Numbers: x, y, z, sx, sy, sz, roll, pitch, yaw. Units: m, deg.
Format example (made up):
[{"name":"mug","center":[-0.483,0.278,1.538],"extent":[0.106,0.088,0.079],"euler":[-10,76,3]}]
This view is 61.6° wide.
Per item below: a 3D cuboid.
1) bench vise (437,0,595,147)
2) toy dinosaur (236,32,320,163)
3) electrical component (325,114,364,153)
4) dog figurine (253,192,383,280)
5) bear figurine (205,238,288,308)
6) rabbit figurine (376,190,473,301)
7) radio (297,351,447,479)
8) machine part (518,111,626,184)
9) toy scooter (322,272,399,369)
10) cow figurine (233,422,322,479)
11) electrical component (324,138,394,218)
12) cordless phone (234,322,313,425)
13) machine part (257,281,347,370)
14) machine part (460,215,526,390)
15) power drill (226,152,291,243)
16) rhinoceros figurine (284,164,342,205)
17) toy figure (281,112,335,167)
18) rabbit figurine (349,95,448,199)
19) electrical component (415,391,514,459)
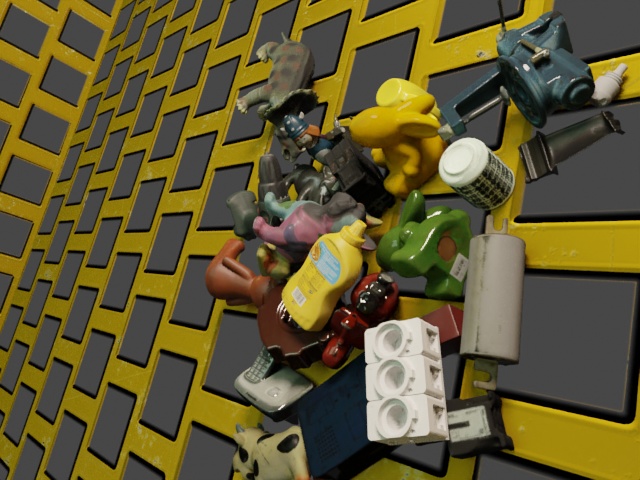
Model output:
[{"name":"bench vise","center":[0.275,-0.235,0.804],"extent":[0.241,0.128,0.224],"euler":[-33,53,11]},{"name":"toy dinosaur","center":[-0.071,-0.384,1.265],"extent":[0.192,0.131,0.405],"euler":[-7,61,31]},{"name":"electrical component","center":[0.053,-0.203,1.058],"extent":[0.045,0.102,0.078],"euler":[-37,70,37]},{"name":"dog figurine","center":[-0.002,-0.003,0.954],"extent":[0.219,0.191,0.108],"euler":[7,39,14]},{"name":"bear figurine","center":[-0.133,0.083,1.109],"extent":[0.196,0.120,0.132],"euler":[7,30,22]},{"name":"rabbit figurine","center":[0.148,0.003,0.845],"extent":[0.170,0.121,0.159],"euler":[-2,65,61]},{"name":"radio","center":[0.071,0.259,0.826],"extent":[0.229,0.073,0.131],"euler":[-42,45,21]},{"name":"machine part","center":[0.350,-0.136,0.759],"extent":[0.139,0.039,0.084],"euler":[-25,49,38]},{"name":"toy scooter","center":[0.065,0.113,0.829],"extent":[0.075,0.135,0.184],"euler":[33,69,15]},{"name":"cow figurine","center":[-0.081,0.366,0.921],"extent":[0.195,0.085,0.127],"euler":[-31,57,36]},{"name":"electrical component","center":[0.069,-0.119,0.978],"extent":[0.058,0.114,0.134],"euler":[-36,51,17]},{"name":"cordless phone","center":[-0.061,0.224,0.975],"extent":[0.147,0.088,0.184],"euler":[16,76,49]},{"name":"machine part","center":[-0.028,0.138,0.951],"extent":[0.179,0.056,0.179],"euler":[-14,48,15]},{"name":"machine part","center":[0.239,0.081,0.736],"extent":[0.079,0.079,0.243],"euler":[-9,65,44]},{"name":"power drill","center":[-0.120,-0.066,1.121],"extent":[0.207,0.086,0.231],"euler":[5,112,54]},{"name":"rhinoceros figurine","center":[0.001,-0.099,1.080],"extent":[0.112,0.073,0.191],"euler":[-52,40,-2]},{"name":"toy figure","center":[-0.011,-0.197,1.072],"extent":[0.064,0.154,0.058],"euler":[-55,39,9]},{"name":"rabbit figurine","center":[0.131,-0.165,0.898],"extent":[0.162,0.173,0.122],"euler":[-31,47,38]},{"name":"electrical component","center":[0.186,0.250,0.711],"extent":[0.119,0.047,0.075],"euler":[-25,55,23]}]
